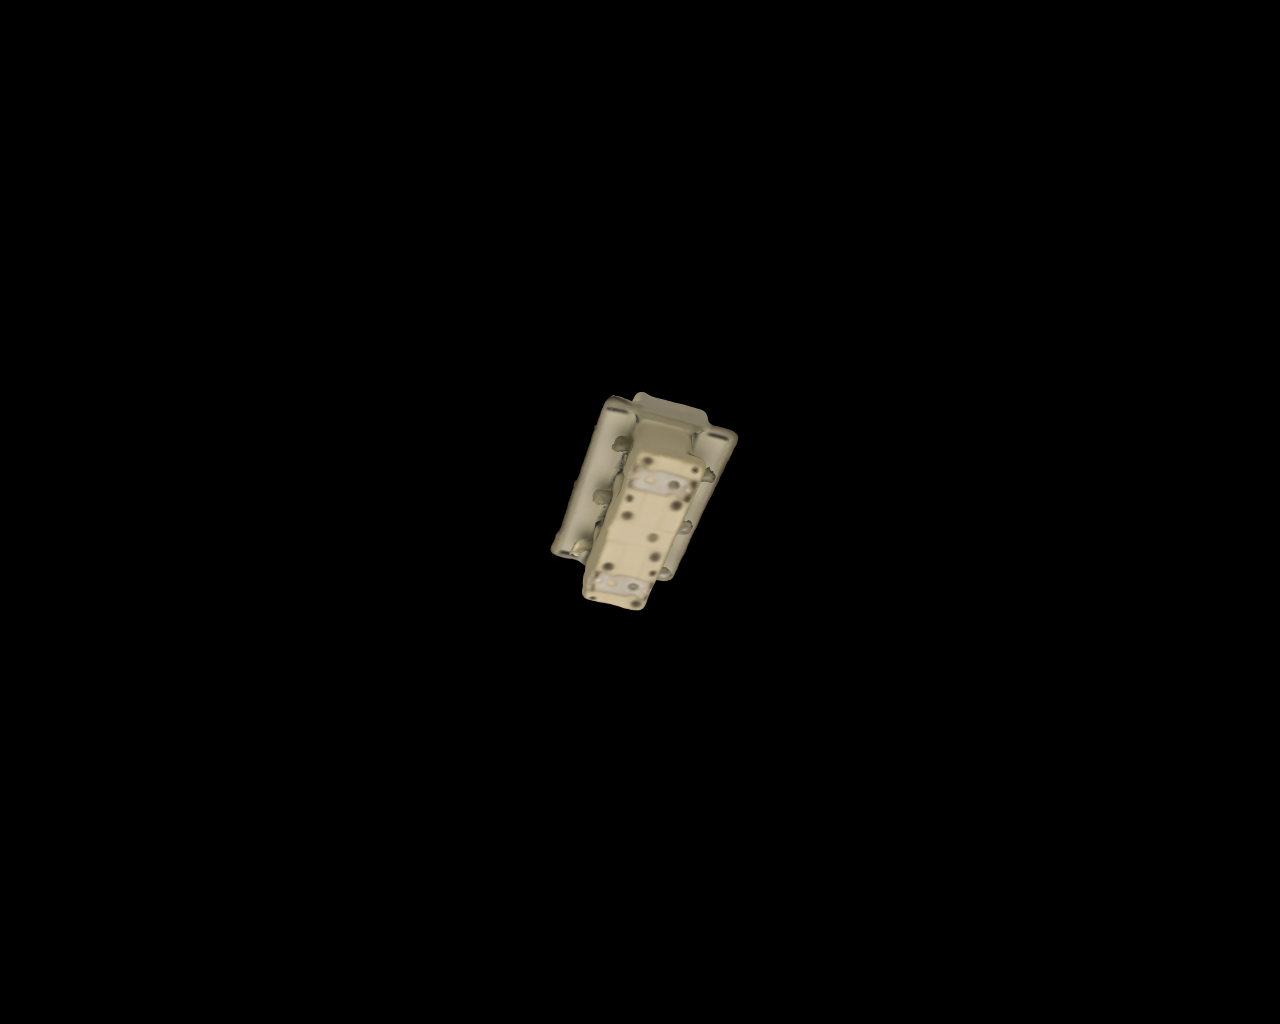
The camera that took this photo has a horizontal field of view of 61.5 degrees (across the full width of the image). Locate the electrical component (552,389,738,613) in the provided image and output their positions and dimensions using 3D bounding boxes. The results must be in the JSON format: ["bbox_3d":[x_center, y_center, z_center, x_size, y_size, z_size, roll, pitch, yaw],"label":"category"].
[{"bbox_3d":[0.001,-0.003,0.650,0.079,0.121,0.063,15,36,-11],"label":"electrical component"}]
